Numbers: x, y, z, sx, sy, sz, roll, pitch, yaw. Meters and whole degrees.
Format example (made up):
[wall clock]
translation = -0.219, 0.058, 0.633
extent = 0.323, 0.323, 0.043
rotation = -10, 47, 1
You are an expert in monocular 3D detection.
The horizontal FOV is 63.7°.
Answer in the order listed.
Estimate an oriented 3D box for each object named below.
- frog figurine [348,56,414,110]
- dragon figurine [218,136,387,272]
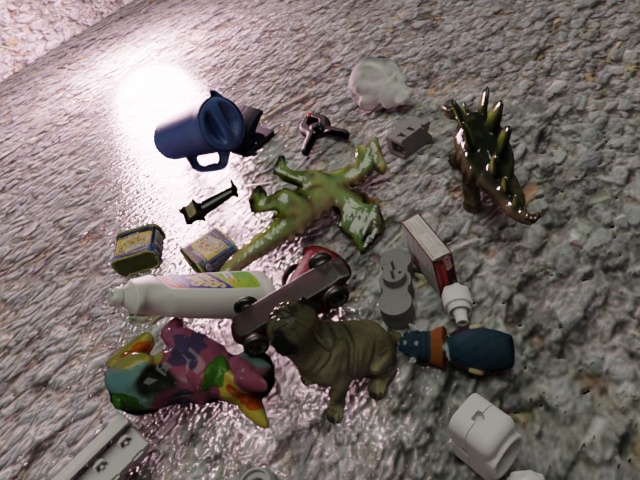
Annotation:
[frog figurine]
translation = 0.147, -0.375, 1.267
extent = 0.136, 0.121, 0.163
rotation = -48, 47, 18
[dragon figurine]
translation = 0.003, -0.050, 0.985
extent = 0.244, 0.119, 0.418
rotation = 16, 60, 25
